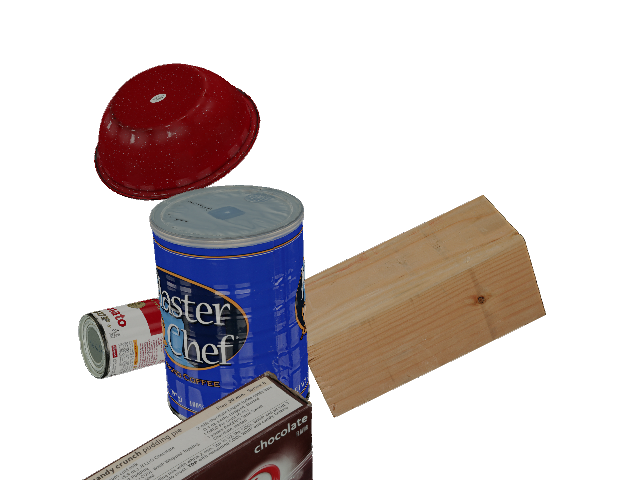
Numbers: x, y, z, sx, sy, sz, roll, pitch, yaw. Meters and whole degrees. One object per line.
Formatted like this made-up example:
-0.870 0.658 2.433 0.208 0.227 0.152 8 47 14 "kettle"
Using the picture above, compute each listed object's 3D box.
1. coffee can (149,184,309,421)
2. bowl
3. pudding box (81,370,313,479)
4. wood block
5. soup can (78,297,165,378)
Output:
-0.060 0.044 0.733 0.103 0.140 0.103 -2 22 0 "coffee can"
-0.140 -0.112 0.978 0.162 0.162 0.055 0 -41 17 "bowl"
-0.055 0.128 0.516 0.113 0.090 0.039 -30 46 -33 "pudding box"
0.078 0.056 0.934 0.206 0.091 0.090 -25 32 -3 "wood block"
-0.184 0.096 1.078 0.102 0.068 0.069 -12 6 -34 "soup can"
